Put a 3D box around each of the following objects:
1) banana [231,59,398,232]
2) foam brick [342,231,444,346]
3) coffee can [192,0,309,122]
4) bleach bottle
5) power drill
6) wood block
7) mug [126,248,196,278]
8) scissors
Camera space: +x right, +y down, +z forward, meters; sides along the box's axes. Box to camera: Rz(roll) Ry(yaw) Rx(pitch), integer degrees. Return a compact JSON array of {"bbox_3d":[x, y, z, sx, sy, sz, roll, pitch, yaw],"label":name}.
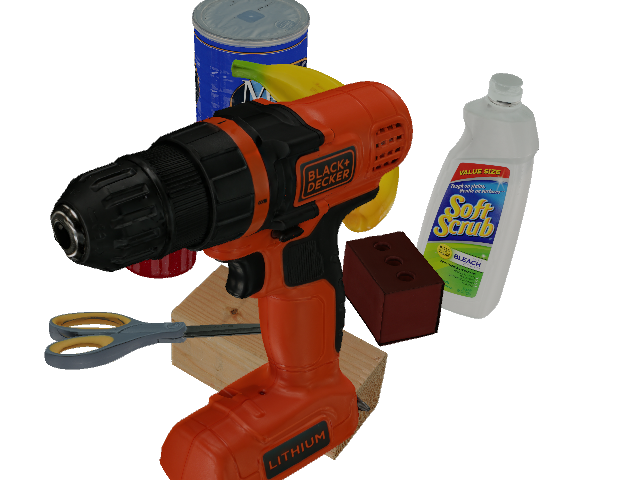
[{"bbox_3d":[0.008,-0.063,0.668,0.069,0.037,0.198,-15,38,-19],"label":"banana"},{"bbox_3d":[0.056,0.036,0.837,0.053,0.051,0.078,-11,36,-19],"label":"foam brick"},{"bbox_3d":[-0.063,-0.141,0.970,0.103,0.140,0.103,2,36,-2],"label":"coffee can"},{"bbox_3d":[0.150,-0.047,1.043,0.103,0.251,0.068,22,38,21],"label":"bleach bottle"},{"bbox_3d":[-0.035,0.029,0.486,0.184,0.188,0.057,-22,40,-38],"label":"power drill"},{"bbox_3d":[-0.045,0.122,1.102,0.206,0.090,0.090,27,48,20],"label":"wood block"},{"bbox_3d":[-0.183,-0.016,1.179,0.093,0.081,0.117,-13,32,-30],"label":"mug"},{"bbox_3d":[-0.131,0.081,0.854,0.202,0.016,0.096,3,21,14],"label":"scissors"}]
